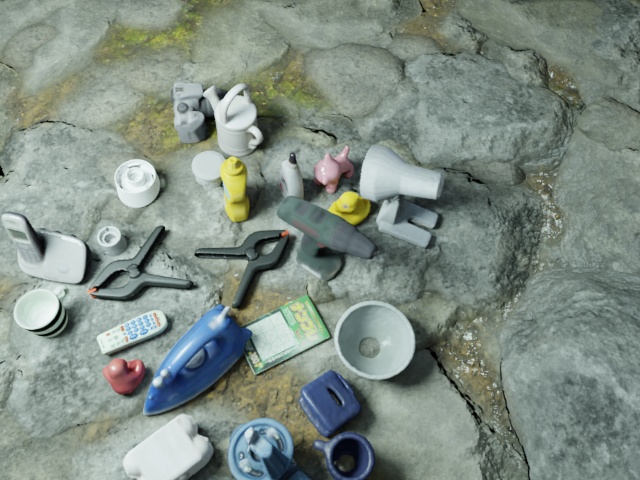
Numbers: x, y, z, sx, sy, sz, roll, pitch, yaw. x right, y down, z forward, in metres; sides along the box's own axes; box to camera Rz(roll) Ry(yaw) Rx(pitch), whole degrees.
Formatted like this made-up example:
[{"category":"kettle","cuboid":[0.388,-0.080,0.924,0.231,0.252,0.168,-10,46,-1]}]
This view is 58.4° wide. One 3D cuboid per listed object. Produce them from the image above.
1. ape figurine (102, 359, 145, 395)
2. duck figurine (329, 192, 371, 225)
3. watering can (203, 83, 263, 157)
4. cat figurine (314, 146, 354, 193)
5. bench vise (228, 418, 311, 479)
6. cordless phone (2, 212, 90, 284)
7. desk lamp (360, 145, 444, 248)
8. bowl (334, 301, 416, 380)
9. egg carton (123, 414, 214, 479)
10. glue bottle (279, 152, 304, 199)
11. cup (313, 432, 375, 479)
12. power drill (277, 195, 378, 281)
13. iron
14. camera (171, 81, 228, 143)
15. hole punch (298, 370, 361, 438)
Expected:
[{"category":"ape figurine","cuboid":[-0.386,0.258,1.116,0.078,0.092,0.076,9,64,-1]},{"category":"duck figurine","cuboid":[0.070,-0.081,1.328,0.105,0.086,0.077,-18,67,-14]},{"category":"watering can","cuboid":[-0.203,-0.293,1.345,0.172,0.194,0.101,20,64,5]},{"category":"cat figurine","cuboid":[0.030,-0.171,1.351,0.067,0.118,0.128,37,66,13]},{"category":"bench vise","cuboid":[-0.071,0.388,1.012,0.207,0.220,0.121,23,64,6]},{"category":"cordless phone","cuboid":[-0.557,0.011,1.167,0.147,0.185,0.094,9,64,-1]},{"category":"desk lamp","cuboid":[0.183,-0.103,1.279,0.203,0.213,0.118,21,64,5]},{"category":"bowl","cuboid":[0.110,0.216,1.194,0.167,0.075,0.167,2,64,-4]},{"category":"egg carton","cuboid":[-0.281,0.405,1.067,0.150,0.069,0.107,-35,72,-20]},{"category":"glue bottle","cuboid":[-0.065,-0.147,1.299,0.037,0.173,0.078,-26,69,-16]},{"category":"cup","cuboid":[0.040,0.411,1.081,0.117,0.095,0.092,21,64,5]},{"category":"power drill","cuboid":[0.011,0.004,1.213,0.229,0.208,0.076,33,66,10]},{"category":"iron","cuboid":[-0.253,0.232,1.114,0.118,0.141,0.259,39,67,13]},{"category":"camera","cuboid":[-0.290,-0.327,1.404,0.137,0.101,0.143,-7,65,-9]},{"category":"hole punch","cuboid":[0.020,0.316,1.128,0.101,0.091,0.108,-34,72,-19]}]
